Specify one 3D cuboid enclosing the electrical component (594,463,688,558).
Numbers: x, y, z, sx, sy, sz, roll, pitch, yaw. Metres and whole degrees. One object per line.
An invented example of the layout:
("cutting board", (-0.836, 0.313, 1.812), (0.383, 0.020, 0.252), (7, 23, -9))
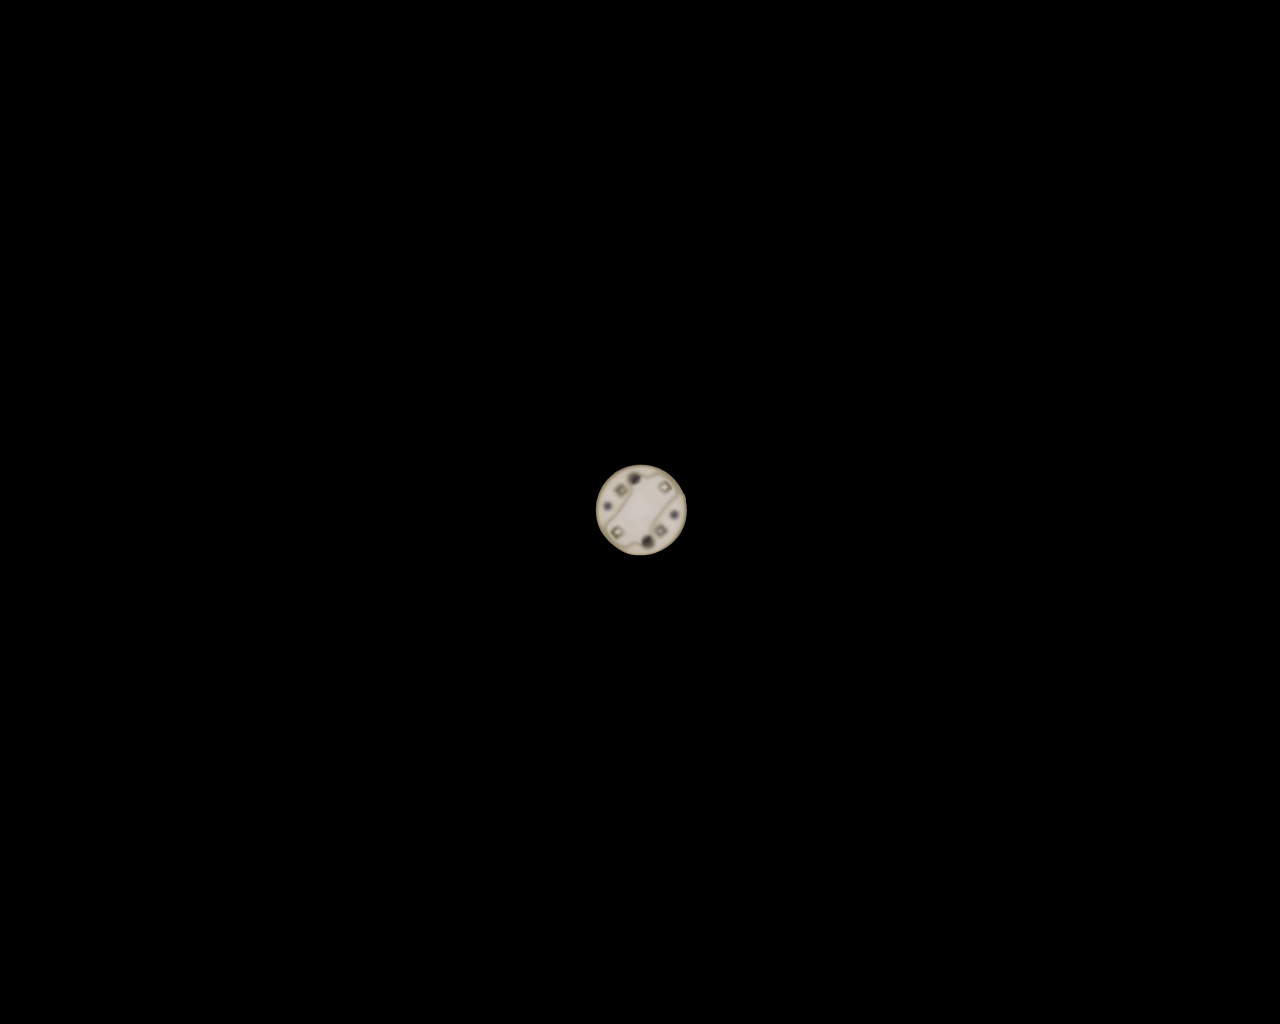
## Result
("electrical component", (0.001, -0.003, 0.650), (0.055, 0.055, 0.047), (0, 4, 0))
